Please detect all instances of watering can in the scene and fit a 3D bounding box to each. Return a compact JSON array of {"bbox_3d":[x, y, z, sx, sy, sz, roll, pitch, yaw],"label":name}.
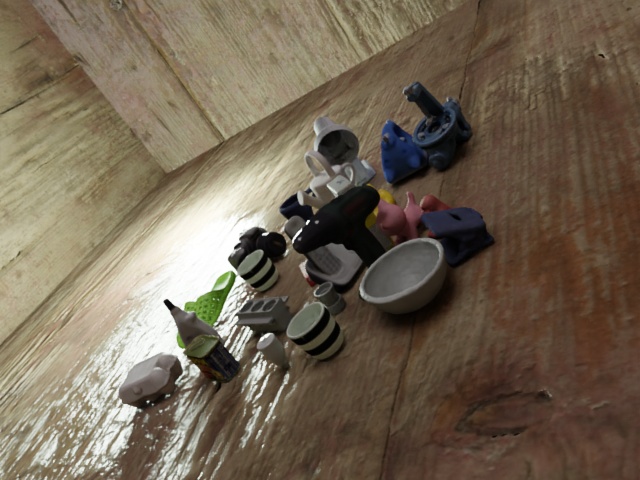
[{"bbox_3d":[0.019,-0.149,1.508,0.100,0.194,0.173,-11,33,46],"label":"watering can"}]

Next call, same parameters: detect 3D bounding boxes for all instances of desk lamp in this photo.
[{"bbox_3d":[0.059,-0.245,1.618,0.118,0.214,0.203,-33,22,6],"label":"desk lamp"}]

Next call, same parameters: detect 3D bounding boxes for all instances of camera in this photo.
[{"bbox_3d":[-0.168,0.020,1.562,0.136,0.101,0.143,-8,35,49],"label":"camera"}]

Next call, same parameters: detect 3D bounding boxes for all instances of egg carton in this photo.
[{"bbox_3d":[-0.388,0.321,1.309,0.150,0.069,0.107,-27,24,21],"label":"egg carton"}]

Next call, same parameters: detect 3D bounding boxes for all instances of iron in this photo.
[{"bbox_3d":[0.206,-0.258,1.528,0.118,0.142,0.258,-27,24,21],"label":"iron"}]

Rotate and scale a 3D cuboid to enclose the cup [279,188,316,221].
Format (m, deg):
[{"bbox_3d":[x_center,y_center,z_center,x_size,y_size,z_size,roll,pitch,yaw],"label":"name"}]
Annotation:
[{"bbox_3d":[-0.043,-0.082,1.595,0.118,0.095,0.091,-39,22,-9],"label":"cup"}]

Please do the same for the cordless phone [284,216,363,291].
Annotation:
[{"bbox_3d":[0.011,0.004,1.219,0.093,0.185,0.148,-14,31,42],"label":"cordless phone"}]

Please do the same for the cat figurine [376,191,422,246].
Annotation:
[{"bbox_3d":[0.166,-0.047,1.190,0.128,0.118,0.067,-47,25,-25],"label":"cat figurine"}]

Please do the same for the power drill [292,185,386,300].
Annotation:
[{"bbox_3d":[0.065,0.010,1.098,0.075,0.209,0.230,-11,33,46],"label":"power drill"}]

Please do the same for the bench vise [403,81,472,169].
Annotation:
[{"bbox_3d":[0.278,-0.310,1.425,0.121,0.220,0.207,-23,25,28],"label":"bench vise"}]

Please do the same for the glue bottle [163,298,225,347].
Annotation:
[{"bbox_3d":[-0.292,0.195,1.287,0.078,0.173,0.037,-30,23,12],"label":"glue bottle"}]

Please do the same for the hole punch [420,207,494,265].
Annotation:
[{"bbox_3d":[0.251,-0.025,1.058,0.101,0.091,0.108,-34,22,5],"label":"hole punch"}]

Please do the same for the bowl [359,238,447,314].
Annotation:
[{"bbox_3d":[0.158,0.076,1.011,0.167,0.075,0.167,-30,23,14],"label":"bowl"}]

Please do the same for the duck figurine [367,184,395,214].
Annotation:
[{"bbox_3d":[0.131,-0.098,1.387,0.077,0.086,0.105,-15,30,41],"label":"duck figurine"}]

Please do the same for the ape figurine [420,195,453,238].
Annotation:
[{"bbox_3d":[0.230,-0.050,1.139,0.076,0.092,0.078,-29,23,15],"label":"ape figurine"}]
